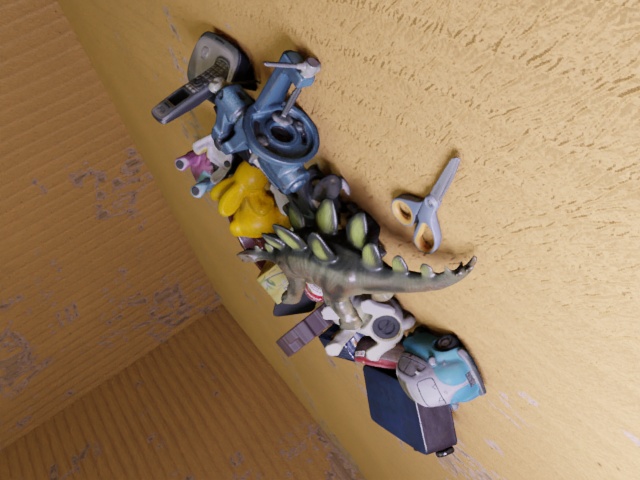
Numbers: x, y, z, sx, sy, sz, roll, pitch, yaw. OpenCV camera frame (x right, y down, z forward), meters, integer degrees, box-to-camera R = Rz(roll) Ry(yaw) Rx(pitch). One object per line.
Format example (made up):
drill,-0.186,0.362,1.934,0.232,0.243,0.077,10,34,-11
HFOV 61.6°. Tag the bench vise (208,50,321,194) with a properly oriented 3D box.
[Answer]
bench vise,-0.072,-0.193,0.793,0.223,0.129,0.240,62,144,15

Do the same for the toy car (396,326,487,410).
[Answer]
toy car,0.175,0.208,0.856,0.162,0.103,0.109,14,134,63

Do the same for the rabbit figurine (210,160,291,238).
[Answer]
rabbit figurine,-0.147,-0.098,1.136,0.122,0.162,0.173,-125,31,-47

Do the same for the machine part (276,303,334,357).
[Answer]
machine part,-0.026,0.214,1.301,0.056,0.179,0.179,52,163,7

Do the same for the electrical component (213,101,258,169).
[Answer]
electrical component,-0.146,-0.216,1.031,0.115,0.058,0.134,39,156,40

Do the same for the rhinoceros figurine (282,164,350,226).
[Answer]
rhinoceros figurine,-0.007,-0.062,0.907,0.112,0.073,0.190,54,163,10

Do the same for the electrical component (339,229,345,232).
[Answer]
electrical component,0.058,0.018,0.936,0.102,0.045,0.078,-178,85,-66

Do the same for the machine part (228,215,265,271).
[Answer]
machine part,-0.145,-0.012,1.348,0.202,0.087,0.200,49,161,26

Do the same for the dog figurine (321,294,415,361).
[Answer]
dog figurine,0.084,0.118,0.997,0.191,0.172,0.121,-74,-9,-66

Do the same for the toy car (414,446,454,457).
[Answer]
toy car,0.231,0.404,1.139,0.202,0.053,0.089,121,135,-69

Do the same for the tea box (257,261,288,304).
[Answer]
tea box,-0.057,0.049,1.077,0.068,0.098,0.170,50,-165,-10

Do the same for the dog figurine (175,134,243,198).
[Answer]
dog figurine,-0.240,-0.185,1.284,0.108,0.191,0.219,54,-163,-4

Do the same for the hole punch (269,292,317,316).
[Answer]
hole punch,-0.064,0.116,1.305,0.115,0.142,0.092,110,153,-51

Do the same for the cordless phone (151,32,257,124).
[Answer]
cordless phone,-0.217,-0.266,0.922,0.147,0.184,0.088,42,162,38

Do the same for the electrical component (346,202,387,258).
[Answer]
electrical component,0.075,-0.015,0.857,0.094,0.021,0.063,50,161,23

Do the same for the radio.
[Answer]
radio,0.168,0.317,1.058,0.230,0.073,0.131,176,84,-69

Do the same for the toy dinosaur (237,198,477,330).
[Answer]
toy dinosaur,0.029,0.038,0.814,0.472,0.105,0.198,7,138,39

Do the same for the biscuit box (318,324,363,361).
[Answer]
biscuit box,0.057,0.246,1.310,0.062,0.059,0.203,56,162,-3
